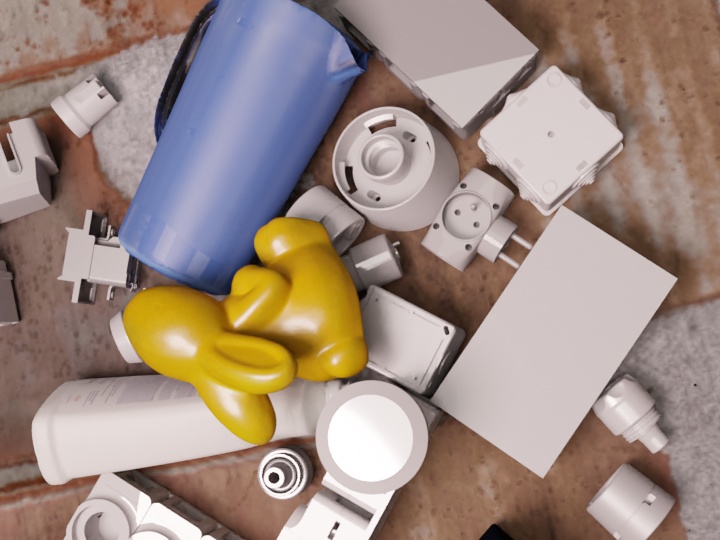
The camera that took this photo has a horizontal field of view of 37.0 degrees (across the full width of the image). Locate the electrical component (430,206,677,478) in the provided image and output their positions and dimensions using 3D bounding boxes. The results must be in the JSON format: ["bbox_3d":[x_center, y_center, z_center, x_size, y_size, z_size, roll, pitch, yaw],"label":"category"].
[{"bbox_3d":[0.155,0.057,0.868,0.105,0.060,0.186,34,91,10],"label":"electrical component"}]

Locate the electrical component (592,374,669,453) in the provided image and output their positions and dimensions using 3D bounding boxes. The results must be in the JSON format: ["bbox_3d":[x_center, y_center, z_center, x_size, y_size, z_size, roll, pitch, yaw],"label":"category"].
[{"bbox_3d":[0.220,0.118,0.862,0.043,0.043,0.062,-42,82,3],"label":"electrical component"}]

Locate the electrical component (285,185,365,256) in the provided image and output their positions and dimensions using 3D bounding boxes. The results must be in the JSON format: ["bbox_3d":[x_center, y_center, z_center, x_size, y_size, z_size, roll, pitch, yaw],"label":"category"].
[{"bbox_3d":[-0.032,-0.038,0.908,0.047,0.055,0.055,44,92,13],"label":"electrical component"}]

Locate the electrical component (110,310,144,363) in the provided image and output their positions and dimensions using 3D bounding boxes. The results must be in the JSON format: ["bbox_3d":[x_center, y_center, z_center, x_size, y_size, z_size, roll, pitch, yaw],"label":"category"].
[{"bbox_3d":[-0.182,0.050,0.928,0.055,0.048,0.066,-23,82,-2],"label":"electrical component"}]

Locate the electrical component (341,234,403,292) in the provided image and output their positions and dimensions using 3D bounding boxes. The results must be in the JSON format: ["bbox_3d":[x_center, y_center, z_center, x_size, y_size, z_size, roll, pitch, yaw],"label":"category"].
[{"bbox_3d":[0.000,0.000,0.906,0.078,0.040,0.040,-24,82,6],"label":"electrical component"}]

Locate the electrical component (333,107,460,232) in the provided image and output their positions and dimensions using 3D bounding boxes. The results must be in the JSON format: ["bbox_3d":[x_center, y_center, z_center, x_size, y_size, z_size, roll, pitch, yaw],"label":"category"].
[{"bbox_3d":[0.029,-0.086,0.910,0.099,0.064,0.099,-5,77,20],"label":"electrical component"}]

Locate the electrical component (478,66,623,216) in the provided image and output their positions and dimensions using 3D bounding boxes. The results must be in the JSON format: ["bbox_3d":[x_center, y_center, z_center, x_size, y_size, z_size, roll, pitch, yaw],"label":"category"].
[{"bbox_3d":[0.157,-0.107,0.887,0.100,0.048,0.099,-42,80,3],"label":"electrical component"}]

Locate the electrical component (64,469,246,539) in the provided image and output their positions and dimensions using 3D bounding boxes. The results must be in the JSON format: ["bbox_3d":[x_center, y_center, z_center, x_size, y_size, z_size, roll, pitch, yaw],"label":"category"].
[{"bbox_3d":[-0.167,0.242,0.901,0.150,0.062,0.089,30,90,10],"label":"electrical component"}]

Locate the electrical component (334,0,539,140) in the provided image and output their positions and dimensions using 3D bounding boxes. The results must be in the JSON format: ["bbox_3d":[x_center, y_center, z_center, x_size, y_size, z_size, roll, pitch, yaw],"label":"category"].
[{"bbox_3d":[0.065,-0.194,0.902,0.089,0.062,0.150,-45,81,3],"label":"electrical component"}]

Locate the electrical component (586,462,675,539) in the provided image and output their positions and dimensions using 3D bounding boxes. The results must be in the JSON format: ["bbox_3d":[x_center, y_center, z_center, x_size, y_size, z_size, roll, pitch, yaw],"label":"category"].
[{"bbox_3d":[0.213,0.186,0.852,0.047,0.055,0.055,40,92,13],"label":"electrical component"}]

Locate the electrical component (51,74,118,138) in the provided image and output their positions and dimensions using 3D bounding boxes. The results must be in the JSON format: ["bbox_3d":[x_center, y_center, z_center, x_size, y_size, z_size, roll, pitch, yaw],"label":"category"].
[{"bbox_3d":[-0.245,-0.147,0.957,0.046,0.040,0.040,-40,81,-3],"label":"electrical component"}]

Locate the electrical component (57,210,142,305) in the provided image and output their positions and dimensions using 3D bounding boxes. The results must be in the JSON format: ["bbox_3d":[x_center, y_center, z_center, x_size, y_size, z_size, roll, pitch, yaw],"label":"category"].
[{"bbox_3d":[-0.224,-0.009,0.941,0.064,0.042,0.081,8,87,5],"label":"electrical component"}]

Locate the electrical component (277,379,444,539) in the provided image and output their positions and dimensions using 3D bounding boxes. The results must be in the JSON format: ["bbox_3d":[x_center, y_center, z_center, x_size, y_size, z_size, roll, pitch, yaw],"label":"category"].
[{"bbox_3d":[-0.006,0.179,0.859,0.060,0.105,0.186,28,90,10],"label":"electrical component"}]

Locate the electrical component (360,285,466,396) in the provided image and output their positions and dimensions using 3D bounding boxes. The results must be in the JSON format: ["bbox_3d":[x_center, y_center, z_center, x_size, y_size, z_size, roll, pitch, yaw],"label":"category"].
[{"bbox_3d":[0.031,0.056,0.890,0.096,0.061,0.061,27,90,18],"label":"electrical component"}]

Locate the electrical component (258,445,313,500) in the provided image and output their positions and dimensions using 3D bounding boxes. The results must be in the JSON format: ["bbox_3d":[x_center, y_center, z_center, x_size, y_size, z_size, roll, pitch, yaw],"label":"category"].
[{"bbox_3d":[-0.064,0.169,0.891,0.043,0.062,0.043,-1,85,9],"label":"electrical component"}]

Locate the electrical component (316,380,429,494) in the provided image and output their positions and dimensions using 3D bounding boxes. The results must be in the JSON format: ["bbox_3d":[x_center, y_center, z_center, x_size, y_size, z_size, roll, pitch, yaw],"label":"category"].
[{"bbox_3d":[0.011,0.120,0.781,0.080,0.051,0.080,-1,85,9],"label":"electrical component"}]

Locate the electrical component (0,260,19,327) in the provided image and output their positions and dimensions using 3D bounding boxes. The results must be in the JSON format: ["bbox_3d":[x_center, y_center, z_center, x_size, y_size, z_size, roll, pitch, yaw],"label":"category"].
[{"bbox_3d":[-0.353,0.025,0.921,0.078,0.113,0.057,-13,86,7],"label":"electrical component"}]

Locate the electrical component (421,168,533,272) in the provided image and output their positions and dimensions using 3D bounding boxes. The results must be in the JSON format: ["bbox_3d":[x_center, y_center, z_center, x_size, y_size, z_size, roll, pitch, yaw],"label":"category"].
[{"bbox_3d":[0.104,-0.032,0.891,0.079,0.044,0.077,34,91,11],"label":"electrical component"}]
